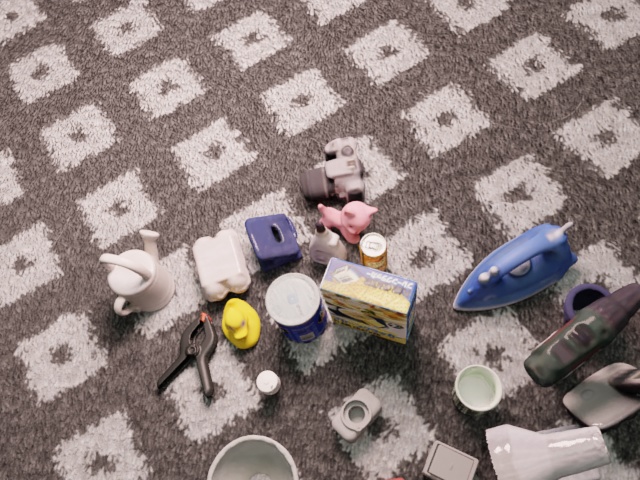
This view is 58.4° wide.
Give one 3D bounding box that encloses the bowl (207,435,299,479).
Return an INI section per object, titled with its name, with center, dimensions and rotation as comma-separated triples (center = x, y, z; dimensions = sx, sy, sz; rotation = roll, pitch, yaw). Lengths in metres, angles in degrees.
[bowl]
center = -0.115, 0.441, 1.028
dimensions = 0.167, 0.075, 0.167
rotation = -3, 66, 6

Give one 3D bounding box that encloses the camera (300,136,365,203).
[camera]
center = 0.024, -0.148, 1.253
dimensions = 0.136, 0.101, 0.143
rotation = -11, 66, 2

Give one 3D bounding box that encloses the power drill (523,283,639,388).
[power drill]
center = 0.446, 0.176, 0.999
dimensions = 0.230, 0.209, 0.075
rotation = -37, 67, -9

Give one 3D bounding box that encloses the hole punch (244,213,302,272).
[hole punch]
center = -0.098, -0.004, 1.211
dimensions = 0.101, 0.091, 0.108
rotation = -23, 66, -3

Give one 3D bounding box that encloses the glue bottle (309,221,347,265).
[glue bottle]
center = 0.011, 0.004, 1.149
dimensions = 0.078, 0.173, 0.037
rotation = 13, 69, 13

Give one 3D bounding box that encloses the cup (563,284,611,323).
[cup]
center = 0.497, 0.150, 1.066
dimensions = 0.091, 0.095, 0.117
rotation = -8, 66, 4

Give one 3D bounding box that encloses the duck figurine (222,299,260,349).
[duck figurine]
center = -0.166, 0.161, 1.150
dimensions = 0.077, 0.086, 0.104
rotation = -21, 66, -2

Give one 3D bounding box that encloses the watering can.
[watering can]
center = -0.375, 0.063, 1.160
dimensions = 0.101, 0.194, 0.173
rotation = -6, 66, 5

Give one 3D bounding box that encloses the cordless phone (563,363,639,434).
[cordless phone]
center = 0.507, 0.260, 0.968
dimensions = 0.147, 0.185, 0.094
rotation = -33, 66, -7

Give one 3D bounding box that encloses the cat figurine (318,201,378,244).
[cat figurine]
center = 0.055, -0.049, 1.197
dimensions = 0.127, 0.118, 0.067
rotation = 16, 69, 14

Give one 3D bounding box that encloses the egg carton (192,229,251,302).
[egg carton]
center = -0.209, 0.053, 1.212
dimensions = 0.107, 0.069, 0.150
rotation = -20, 66, -2

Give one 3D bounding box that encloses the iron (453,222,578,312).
[iron]
center = 0.372, 0.050, 1.100
dimensions = 0.258, 0.141, 0.118
rotation = -30, 66, -6

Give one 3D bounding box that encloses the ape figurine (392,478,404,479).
[ape figurine]
center = 0.122, 0.446, 0.986
dimensions = 0.076, 0.092, 0.078
rotation = 36, 75, 20

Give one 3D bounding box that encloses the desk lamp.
[desk lamp]
center = 0.366, 0.353, 0.929
dimensions = 0.203, 0.214, 0.118
rotation = -14, 65, 1
